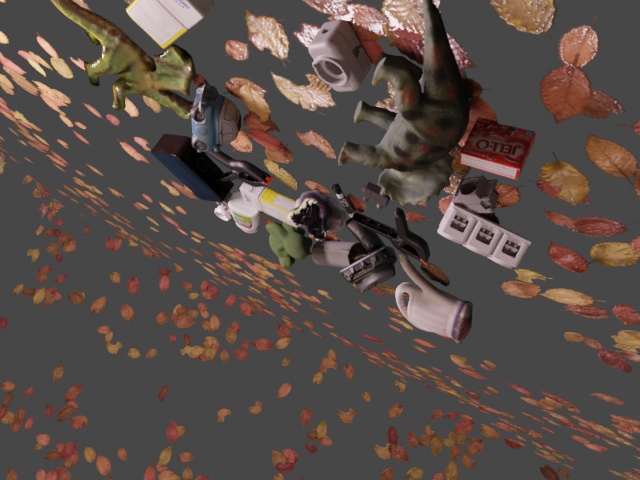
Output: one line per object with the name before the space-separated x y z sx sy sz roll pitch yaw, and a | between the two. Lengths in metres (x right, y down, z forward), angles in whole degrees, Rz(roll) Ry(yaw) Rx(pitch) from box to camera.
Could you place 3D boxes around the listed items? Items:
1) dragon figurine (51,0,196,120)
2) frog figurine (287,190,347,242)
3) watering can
dragon figurine | -0.369 -0.380 1.066 0.243 0.124 0.402 4 155 16
frog figurine | 0.004 -0.065 1.299 0.138 0.122 0.160 13 -169 19
watering can | 0.307 0.168 1.405 0.225 0.106 0.339 20 148 26
